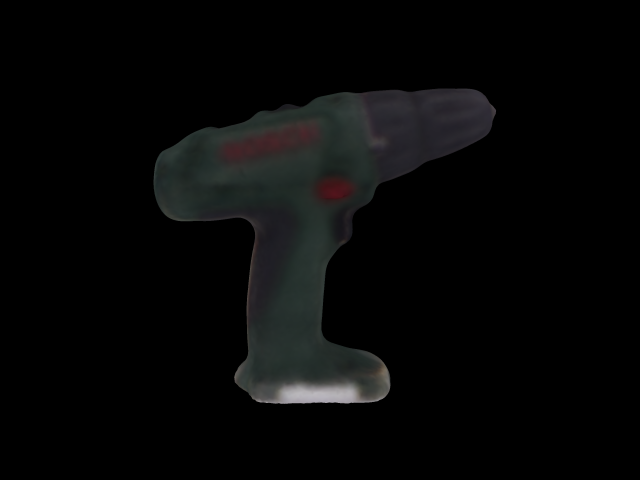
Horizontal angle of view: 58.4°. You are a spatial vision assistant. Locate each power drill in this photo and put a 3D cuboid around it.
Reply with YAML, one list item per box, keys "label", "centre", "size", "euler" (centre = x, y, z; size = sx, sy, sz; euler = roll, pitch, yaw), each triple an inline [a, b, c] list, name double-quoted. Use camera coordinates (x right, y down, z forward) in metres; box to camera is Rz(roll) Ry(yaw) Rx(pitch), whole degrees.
- label: "power drill"
  centre: [0.004, 0.001, 0.400]
  size: [0.229, 0.208, 0.075]
  euler: [0, 7, 0]
